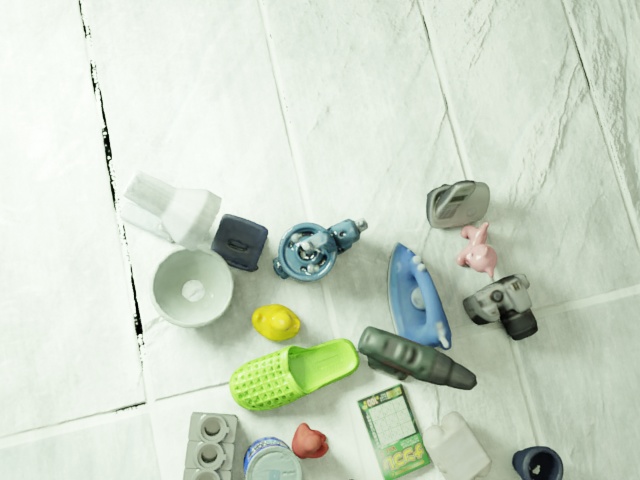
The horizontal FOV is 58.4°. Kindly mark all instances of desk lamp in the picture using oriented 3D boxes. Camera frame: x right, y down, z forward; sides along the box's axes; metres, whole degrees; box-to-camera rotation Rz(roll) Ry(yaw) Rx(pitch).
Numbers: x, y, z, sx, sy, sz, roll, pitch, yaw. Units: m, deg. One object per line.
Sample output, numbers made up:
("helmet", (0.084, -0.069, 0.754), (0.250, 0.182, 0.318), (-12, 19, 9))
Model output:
("desk lamp", (-0.297, -0.059, 1.121), (0.203, 0.213, 0.118), (25, 76, -4))

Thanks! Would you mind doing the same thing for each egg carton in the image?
("egg carton", (0.287, 0.446, 1.204), (0.107, 0.069, 0.150), (-34, 86, -14))

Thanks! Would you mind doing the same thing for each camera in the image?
("camera", (0.417, 0.157, 1.268), (0.143, 0.100, 0.137), (-25, 84, -14))

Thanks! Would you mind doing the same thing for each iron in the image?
("iron", (0.214, 0.117, 1.218), (0.119, 0.141, 0.258), (-13, 82, -12))

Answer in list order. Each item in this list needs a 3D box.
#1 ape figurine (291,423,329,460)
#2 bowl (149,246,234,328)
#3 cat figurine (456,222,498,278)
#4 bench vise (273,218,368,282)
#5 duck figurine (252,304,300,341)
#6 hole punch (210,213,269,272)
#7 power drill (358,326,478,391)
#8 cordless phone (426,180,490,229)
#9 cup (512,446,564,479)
("ape figurine", (-0.019, 0.405, 1.144), (0.076, 0.092, 0.078), (-25, 84, -14))
("bowl", (-0.260, 0.098, 1.169), (0.167, 0.074, 0.167), (2, 79, -10))
("cat figurine", (0.358, 0.021, 1.275), (0.067, 0.117, 0.128), (12, 77, -7))
("bench vise", (0.002, -0.004, 1.162), (0.121, 0.219, 0.208), (45, 75, 1))
("duck figurine", (-0.088, 0.169, 1.181), (0.104, 0.086, 0.077), (16, 77, -7))
("hole punch", (-0.167, 0.008, 1.195), (0.109, 0.091, 0.101), (20, 76, -6))
("power drill", (0.177, 0.241, 1.152), (0.230, 0.208, 0.076), (23, 76, -5))
("cordless phone", (0.320, -0.092, 1.255), (0.148, 0.185, 0.094), (-12, 81, -12))
("cup", (0.455, 0.491, 1.212), (0.092, 0.095, 0.118), (-14, 82, -12))
